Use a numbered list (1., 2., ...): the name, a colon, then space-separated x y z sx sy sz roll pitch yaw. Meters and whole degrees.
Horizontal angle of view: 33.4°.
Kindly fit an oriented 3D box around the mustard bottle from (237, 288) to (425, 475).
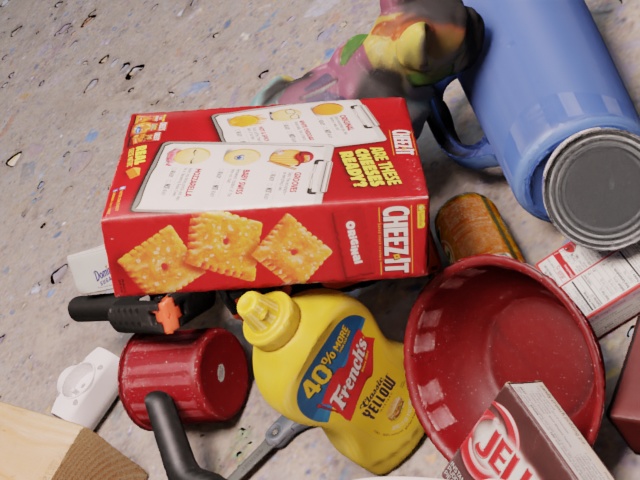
1. mustard bottle: 0.008 0.089 0.758 0.058 0.191 0.096 24 77 50

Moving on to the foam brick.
1. foam brick: 0.225 0.095 0.679 0.051 0.053 0.078 0 54 42

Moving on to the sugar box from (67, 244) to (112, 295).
1. sugar box: -0.147 0.007 1.030 0.094 0.048 0.175 -12 9 35

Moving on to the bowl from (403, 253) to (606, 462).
1. bowl: 0.135 0.087 0.727 0.162 0.055 0.162 8 102 44

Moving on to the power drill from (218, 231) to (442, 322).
1. power drill: -0.006 0.001 0.889 0.188 0.184 0.057 -21 40 11

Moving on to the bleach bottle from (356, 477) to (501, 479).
1. bleach bottle: 0.042 0.194 0.696 0.251 0.068 0.102 -8 54 62

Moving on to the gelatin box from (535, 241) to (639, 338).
1. gelatin box: 0.212 0.025 0.780 0.089 0.030 0.073 -35 38 9

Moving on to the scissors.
1. scissors: -0.018 0.159 0.864 0.096 0.016 0.201 17 66 49

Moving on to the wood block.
1. wood block: -0.267 0.211 0.974 0.207 0.090 0.090 3 55 44

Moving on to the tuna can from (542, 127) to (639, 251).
1. tuna can: 0.200 -0.037 0.754 0.086 0.086 0.033 -32 3 13

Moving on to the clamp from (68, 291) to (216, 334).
1. clamp: -0.154 0.057 0.959 0.164 0.036 0.210 -15 7 -5

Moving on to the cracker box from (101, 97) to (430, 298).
1. cracker box: -0.036 -0.034 0.765 0.213 0.072 0.164 -3 31 0

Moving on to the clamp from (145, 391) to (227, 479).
1. clamp: -0.106 0.199 0.848 0.172 0.039 0.120 22 103 37

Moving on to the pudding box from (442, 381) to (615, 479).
1. pudding box: 0.133 0.157 0.659 0.114 0.039 0.090 55 132 37

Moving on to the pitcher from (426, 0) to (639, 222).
1. pitcher: 0.175 -0.123 0.890 0.145 0.149 0.243 -2 44 -8

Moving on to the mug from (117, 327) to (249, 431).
1. mug: -0.110 0.116 0.942 0.082 0.093 0.117 -8 12 31
